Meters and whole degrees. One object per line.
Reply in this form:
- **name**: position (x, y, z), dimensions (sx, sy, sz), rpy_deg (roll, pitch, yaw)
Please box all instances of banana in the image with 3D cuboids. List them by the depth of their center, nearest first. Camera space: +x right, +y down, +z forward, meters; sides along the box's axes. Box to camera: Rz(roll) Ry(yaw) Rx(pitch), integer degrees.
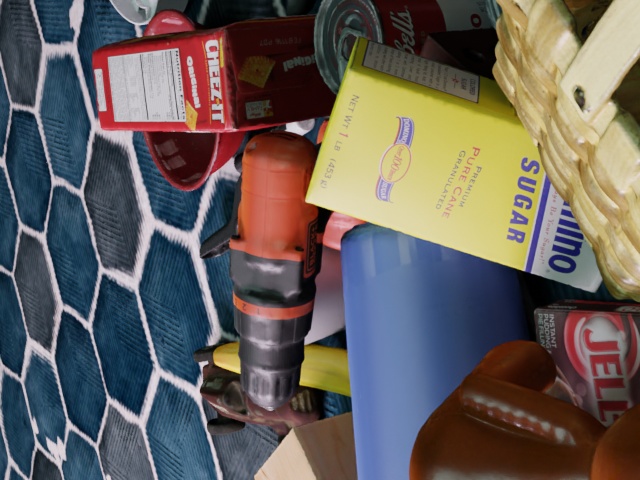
- **banana**: position (-0.002, 0.102, 0.847), dimensions (0.198, 0.069, 0.037), rpy_deg (6, 88, 48)

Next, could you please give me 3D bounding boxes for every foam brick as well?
- **foam brick**: position (0.099, -0.090, 0.636), dimensions (0.053, 0.078, 0.051), rpy_deg (50, 136, 34)

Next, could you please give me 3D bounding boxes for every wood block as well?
- **wood block**: position (0.042, 0.242, 0.808), dimensions (0.206, 0.090, 0.091), rpy_deg (62, 143, 25)

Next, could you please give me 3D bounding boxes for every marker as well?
- **marker**: position (-0.042, -0.081, 0.905), dimensions (0.121, 0.020, 0.020), rpy_deg (-27, 77, 56)

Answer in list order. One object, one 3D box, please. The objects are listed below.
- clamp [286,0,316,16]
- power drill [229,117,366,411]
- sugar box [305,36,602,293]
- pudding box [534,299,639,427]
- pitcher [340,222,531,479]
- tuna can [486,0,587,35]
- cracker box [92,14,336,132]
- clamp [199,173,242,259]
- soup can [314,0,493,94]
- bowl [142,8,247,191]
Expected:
- **clamp**: position (-0.026, -0.286, 0.758), dimensions (0.164, 0.036, 0.210), rpy_deg (40, 125, 6)
- **power drill**: position (-0.005, 0.001, 0.729), dimensions (0.057, 0.187, 0.184), rpy_deg (12, 113, 15)
- **sugar box**: position (0.089, -0.039, 0.590), dimensions (0.048, 0.176, 0.093), rpy_deg (-72, 1, -52)
- **pudding box**: position (0.172, 0.092, 0.612), dimensions (0.090, 0.039, 0.113), rpy_deg (-2, 98, 57)
- **pitcher**: position (0.078, 0.106, 0.691), dimensions (0.149, 0.144, 0.243), rpy_deg (-8, 89, 36)
- **tuna can**: position (0.134, -0.147, 0.605), dimensions (0.086, 0.033, 0.086), rpy_deg (23, 118, 52)
- **cracker box**: position (-0.047, -0.122, 0.770), dimensions (0.214, 0.163, 0.072), rpy_deg (9, 108, 56)
- **clamp**: position (-0.051, 0.002, 0.927), dimensions (0.120, 0.039, 0.172), rpy_deg (55, 140, 24)
- **soup can**: position (0.056, -0.126, 0.665), dimensions (0.069, 0.102, 0.068), rpy_deg (21, 116, 52)
- **bowl**: position (-0.107, -0.127, 0.959), dimensions (0.162, 0.055, 0.162), rpy_deg (22, 117, 53)
